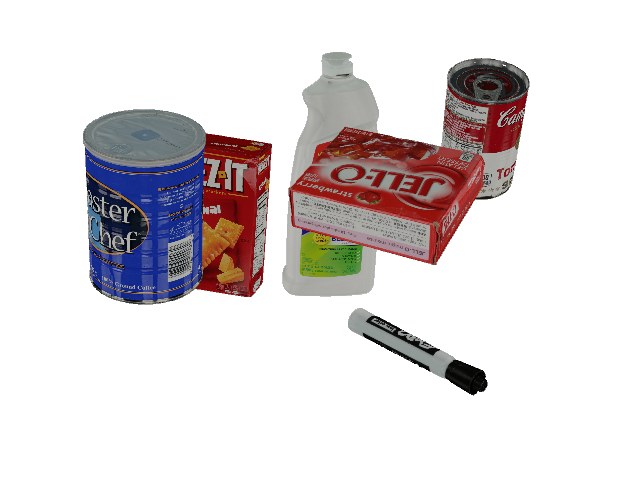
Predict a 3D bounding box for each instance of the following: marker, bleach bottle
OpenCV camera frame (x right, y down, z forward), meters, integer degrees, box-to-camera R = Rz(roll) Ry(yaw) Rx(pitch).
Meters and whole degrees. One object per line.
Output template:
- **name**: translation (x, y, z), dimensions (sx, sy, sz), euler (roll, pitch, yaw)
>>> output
- **marker**: translation (0.069, 0.080, 0.768), dimensions (0.121, 0.020, 0.020), euler (26, 17, 39)
- **bleach bottle**: translation (0.009, -0.067, 1.095), dimensions (0.102, 0.251, 0.068), euler (0, 25, 1)

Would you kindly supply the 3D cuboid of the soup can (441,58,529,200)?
- **soup can**: translation (0.137, -0.094, 0.911), dimensions (0.068, 0.102, 0.068), euler (1, 39, -1)

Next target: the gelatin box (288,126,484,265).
- **gelatin box**: translation (0.038, -0.028, 0.596), dimensions (0.089, 0.030, 0.073), euler (15, 40, 22)

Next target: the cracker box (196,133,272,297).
- **cracker box**: translation (-0.160, -0.037, 1.488), dimensions (0.164, 0.214, 0.072), euler (10, 23, 11)

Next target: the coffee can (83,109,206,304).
- **coffee can**: translation (-0.152, -0.030, 0.931), dimensions (0.103, 0.140, 0.103), euler (3, 30, -2)
